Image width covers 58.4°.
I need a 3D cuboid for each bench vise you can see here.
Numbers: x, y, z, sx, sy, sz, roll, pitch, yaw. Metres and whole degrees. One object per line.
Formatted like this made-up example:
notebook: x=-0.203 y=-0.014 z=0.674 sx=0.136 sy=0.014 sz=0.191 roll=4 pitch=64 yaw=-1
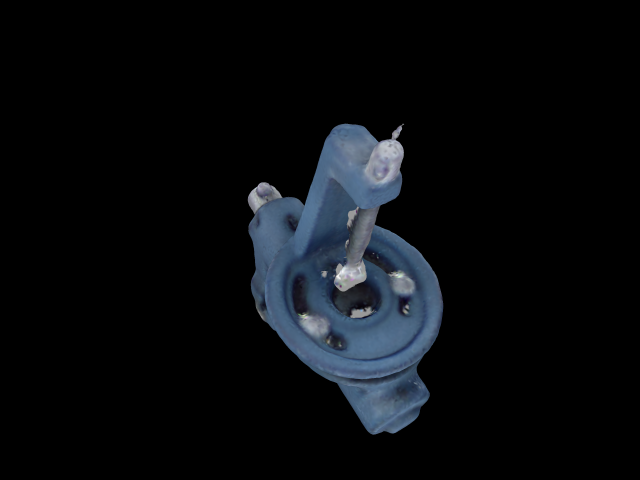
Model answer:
bench vise: x=-0.004 y=0.007 z=0.393 sx=0.206 sy=0.220 sz=0.122 roll=29 pitch=48 yaw=30
